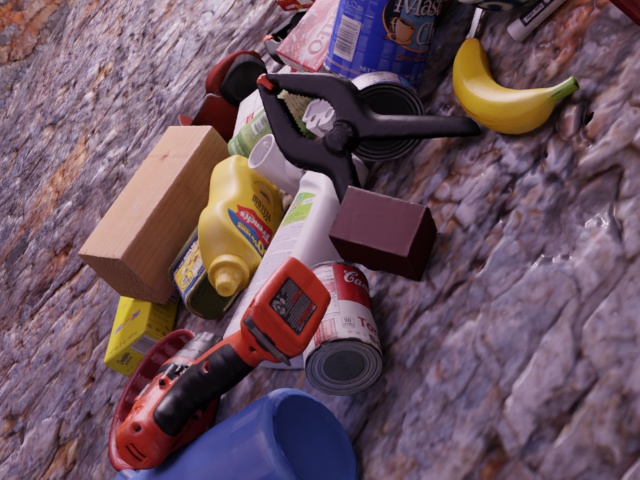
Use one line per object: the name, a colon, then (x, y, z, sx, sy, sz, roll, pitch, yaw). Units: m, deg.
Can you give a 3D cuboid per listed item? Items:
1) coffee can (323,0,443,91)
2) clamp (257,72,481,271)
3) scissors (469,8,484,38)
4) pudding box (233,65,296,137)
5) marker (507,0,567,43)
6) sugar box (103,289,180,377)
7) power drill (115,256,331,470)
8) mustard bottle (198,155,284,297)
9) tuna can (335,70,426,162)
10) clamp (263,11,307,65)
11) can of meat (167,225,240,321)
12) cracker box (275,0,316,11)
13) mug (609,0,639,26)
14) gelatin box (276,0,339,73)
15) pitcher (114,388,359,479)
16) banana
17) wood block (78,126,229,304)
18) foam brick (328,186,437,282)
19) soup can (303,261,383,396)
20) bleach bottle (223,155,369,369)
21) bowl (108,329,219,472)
coffee can: (0.068, -0.230, 1.066, 0.103, 0.102, 0.140, -119, 39, -60)
clamp: (0.033, -0.098, 0.989, 0.164, 0.210, 0.036, -47, -15, 8)
scissors: (0.186, -0.280, 1.072, 0.096, 0.016, 0.201, -32, 37, 41)
pudding box: (-0.061, -0.159, 1.335, 0.114, 0.039, 0.090, -31, 37, 39)
marker: (0.218, -0.223, 0.953, 0.121, 0.020, 0.020, -41, 31, 29)
sugar box: (-0.215, 0.075, 1.337, 0.093, 0.048, 0.176, -37, 35, 34)
power drill: (-0.076, 0.095, 0.892, 0.188, 0.057, 0.184, -42, 9, 28)
mustard bottle: (-0.085, -0.005, 1.116, 0.058, 0.096, 0.191, -25, 28, 21)
tuna can: (0.058, -0.121, 1.041, 0.086, 0.086, 0.034, -47, 27, 20)
clamp: (-0.022, -0.258, 1.371, 0.172, 0.039, 0.120, -15, 39, 53)
can of meat: (-0.122, 0.032, 1.215, 0.102, 0.057, 0.084, -55, 29, 8)
cracker box: (0.033, -0.392, 1.349, 0.213, 0.072, 0.164, -52, 26, -11)
mug: (0.259, -0.221, 0.813, 0.117, 0.081, 0.093, -30, 37, 42)
gelatin box: (0.006, -0.218, 1.152, 0.073, 0.030, 0.089, 34, 83, 41)
pitcher: (-0.083, 0.233, 0.876, 0.243, 0.149, 0.144, -38, 5, 28)
banana: (0.157, -0.133, 0.947, 0.069, 0.037, 0.198, -38, 29, -2)
wood block: (-0.186, -0.034, 1.297, 0.091, 0.090, 0.206, 6, 55, 44)
foam brick: (0.055, -0.006, 0.922, 0.078, 0.053, 0.051, 17, 71, 23)
soup can: (0.015, 0.076, 0.925, 0.069, 0.068, 0.102, -44, 30, 25)
bleach bottle: (-0.007, 0.001, 1.049, 0.103, 0.068, 0.250, -11, 50, 57)
bowl: (-0.154, 0.177, 1.116, 0.162, 0.055, 0.162, -40, 32, 31)
